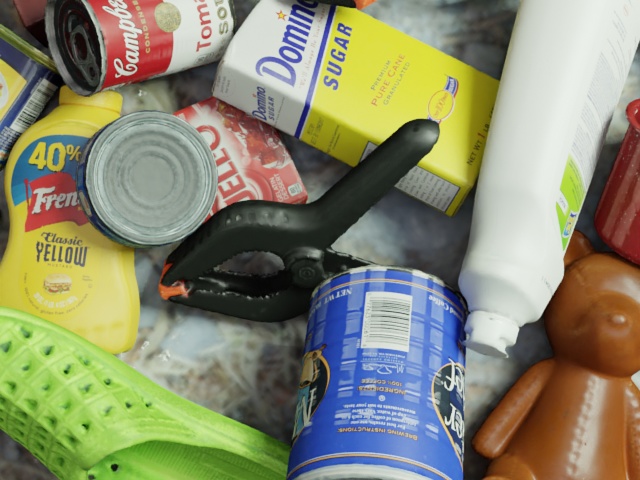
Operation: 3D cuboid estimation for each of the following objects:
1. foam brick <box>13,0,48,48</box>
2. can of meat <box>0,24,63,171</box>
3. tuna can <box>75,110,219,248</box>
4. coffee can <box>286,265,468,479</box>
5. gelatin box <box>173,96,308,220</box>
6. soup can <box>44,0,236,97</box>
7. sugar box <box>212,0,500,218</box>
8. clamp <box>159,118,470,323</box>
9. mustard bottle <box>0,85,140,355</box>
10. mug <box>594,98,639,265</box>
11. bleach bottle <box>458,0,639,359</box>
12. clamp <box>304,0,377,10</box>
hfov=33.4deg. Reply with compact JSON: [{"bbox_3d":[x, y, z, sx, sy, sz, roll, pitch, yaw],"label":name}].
[{"bbox_3d":[-0.181,-0.179,0.713,0.051,0.053,0.078,-23,87,0],"label":"foam brick"},{"bbox_3d":[-0.231,-0.107,0.709,0.102,0.057,0.084,34,90,3],"label":"can of meat"},{"bbox_3d":[-0.108,-0.038,0.668,0.086,0.034,0.086,1,89,-21],"label":"tuna can"},{"bbox_3d":[0.036,0.101,0.638,0.103,0.103,0.140,7,52,2],"label":"coffee can"},{"bbox_3d":[-0.057,-0.053,0.714,0.073,0.030,0.089,-23,86,0],"label":"gelatin box"},{"bbox_3d":[-0.113,-0.136,0.680,0.102,0.069,0.068,-22,86,-36],"label":"soup can"},{"bbox_3d":[0.029,-0.096,0.691,0.176,0.048,0.093,28,58,0],"label":"sugar box"},{"bbox_3d":[-0.004,0.001,0.674,0.210,0.036,0.164,-4,129,9],"label":"clamp"},{"bbox_3d":[-0.159,-0.024,0.702,0.096,0.058,0.191,7,87,3],"label":"mustard bottle"},{"bbox_3d":[0.222,-0.025,0.652,0.093,0.117,0.082,7,122,-11],"label":"mug"},{"bbox_3d":[0.134,-0.053,0.651,0.068,0.102,0.250,10,72,32],"label":"bleach bottle"},{"bbox_3d":[-0.025,-0.215,0.659,0.171,0.120,0.039,35,46,7],"label":"clamp"}]
